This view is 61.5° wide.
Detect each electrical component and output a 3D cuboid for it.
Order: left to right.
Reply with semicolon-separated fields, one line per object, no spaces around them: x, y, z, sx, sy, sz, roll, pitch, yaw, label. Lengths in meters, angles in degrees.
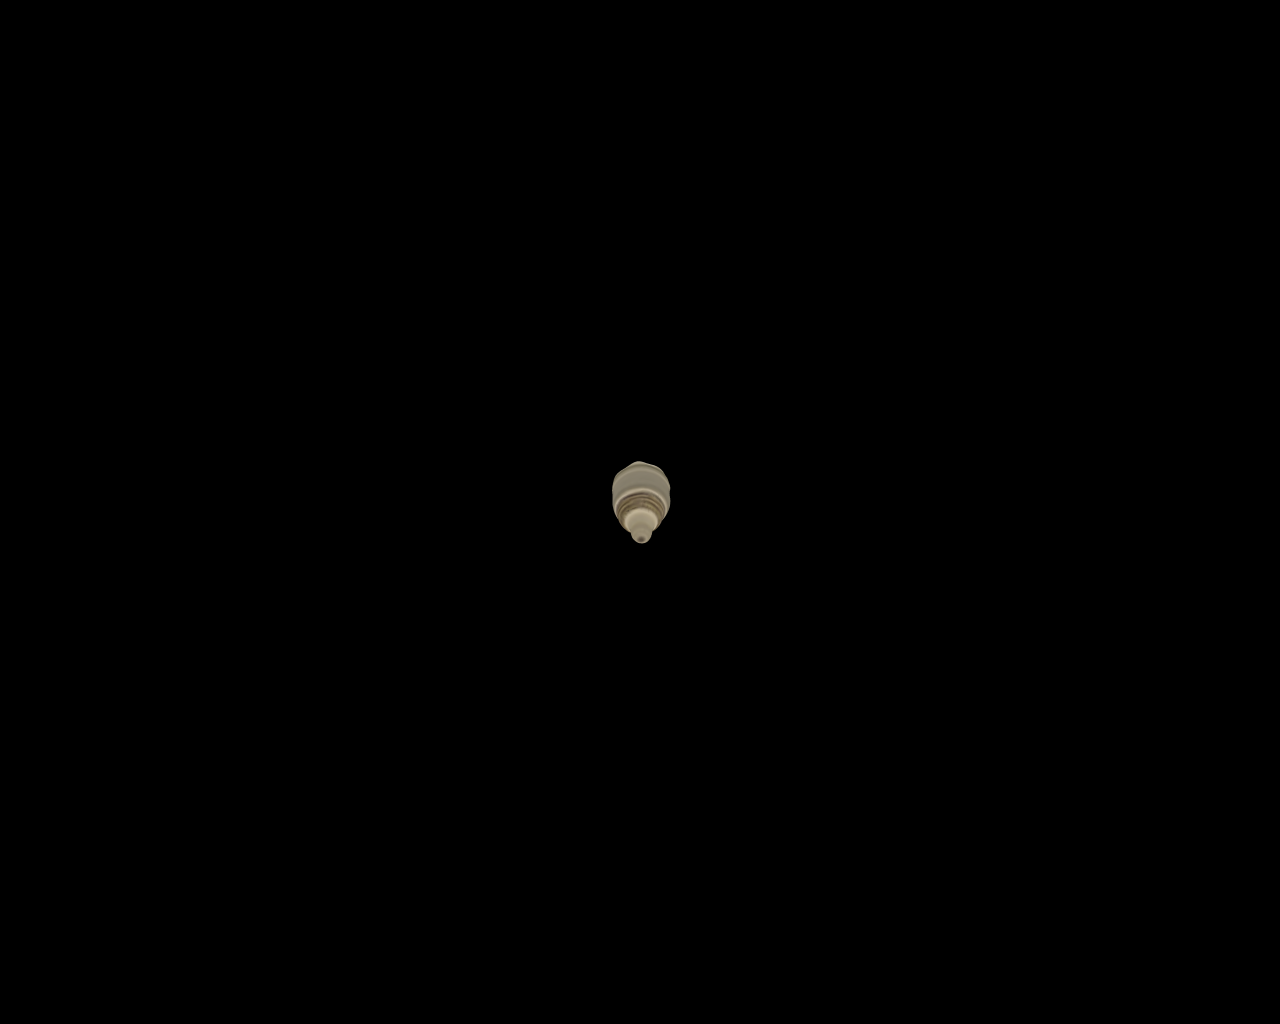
0.001;-0.003;0.650;0.035;0.035;0.061;0;39;0;electrical component
